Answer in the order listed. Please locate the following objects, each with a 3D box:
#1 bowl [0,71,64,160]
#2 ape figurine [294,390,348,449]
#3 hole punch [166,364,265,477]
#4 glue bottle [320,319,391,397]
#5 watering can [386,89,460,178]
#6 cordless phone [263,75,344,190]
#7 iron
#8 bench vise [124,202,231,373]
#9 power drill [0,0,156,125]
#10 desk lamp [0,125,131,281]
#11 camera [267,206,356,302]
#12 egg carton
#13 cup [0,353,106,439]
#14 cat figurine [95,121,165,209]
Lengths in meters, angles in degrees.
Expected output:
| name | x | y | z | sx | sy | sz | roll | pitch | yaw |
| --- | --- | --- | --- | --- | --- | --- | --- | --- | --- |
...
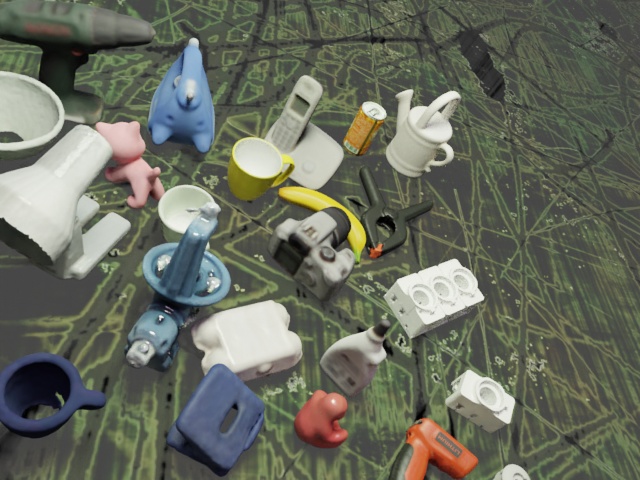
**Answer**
| name | x | y | z | sx | sy | sz | roll | pitch | yaw |
| --- | --- | --- | --- | --- | --- | --- | --- | --- | --- |
| bowl | -0.486 | -0.179 | 0.886 | 0.168 | 0.074 | 0.167 | 13 | 50 | -16 |
| ape figurine | 0.009 | 0.239 | 0.782 | 0.076 | 0.092 | 0.077 | 3 | 53 | -22 |
| hole punch | -0.125 | 0.227 | 0.729 | 0.101 | 0.091 | 0.109 | 31 | 48 | 0 |
| glue bottle | 0.060 | 0.159 | 0.813 | 0.078 | 0.173 | 0.037 | 46 | 50 | 14 |
| watering can | 0.213 | -0.232 | 1.172 | 0.173 | 0.194 | 0.101 | 36 | 48 | 5 |
| cordless phone | -0.016 | -0.194 | 1.042 | 0.147 | 0.185 | 0.094 | 34 | 48 | 3 |
| iron | -0.239 | -0.284 | 1.037 | 0.119 | 0.141 | 0.258 | 8 | 52 | -19 |
| bench vise | -0.174 | 0.065 | 0.745 | 0.122 | 0.219 | 0.207 | 12 | 51 | -16 |
| power drill | -0.394 | -0.291 | 0.925 | 0.230 | 0.208 | 0.075 | 9 | 51 | -19 |
| desk lamp | -0.343 | -0.039 | 0.751 | 0.118 | 0.213 | 0.203 | 30 | 48 | 0 |
| camera | 0.009 | 0.003 | 0.958 | 0.143 | 0.100 | 0.137 | 42 | 49 | 9 |
| egg carton | -0.102 | 0.148 | 0.816 | 0.151 | 0.069 | 0.107 | -12 | 60 | -31 |
| cup | -0.312 | 0.193 | 0.666 | 0.118 | 0.095 | 0.091 | 11 | 51 | -17 |
| cat figurine | -0.298 | -0.132 | 0.908 | 0.127 | 0.117 | 0.067 | 44 | 49 | 12 |
